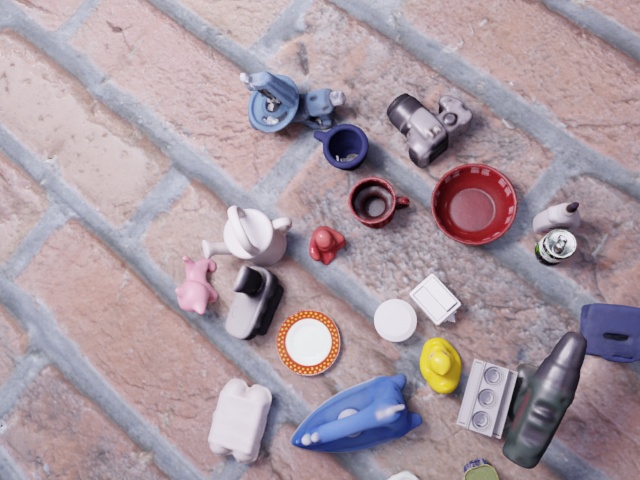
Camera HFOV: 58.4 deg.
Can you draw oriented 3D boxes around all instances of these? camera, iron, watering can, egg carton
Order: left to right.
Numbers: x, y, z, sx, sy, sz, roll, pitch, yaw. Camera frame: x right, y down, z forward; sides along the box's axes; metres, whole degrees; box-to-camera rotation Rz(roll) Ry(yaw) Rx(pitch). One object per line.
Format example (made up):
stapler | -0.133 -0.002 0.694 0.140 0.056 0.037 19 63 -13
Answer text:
egg carton | -0.154 0.351 1.113 0.107 0.069 0.150 11 82 12
watering can | -0.141 -0.005 1.112 0.173 0.194 0.101 -42 75 1
iron | 0.050 0.336 1.041 0.258 0.141 0.118 -23 76 6
camera | 0.209 -0.242 1.140 0.143 0.101 0.136 -41 75 1

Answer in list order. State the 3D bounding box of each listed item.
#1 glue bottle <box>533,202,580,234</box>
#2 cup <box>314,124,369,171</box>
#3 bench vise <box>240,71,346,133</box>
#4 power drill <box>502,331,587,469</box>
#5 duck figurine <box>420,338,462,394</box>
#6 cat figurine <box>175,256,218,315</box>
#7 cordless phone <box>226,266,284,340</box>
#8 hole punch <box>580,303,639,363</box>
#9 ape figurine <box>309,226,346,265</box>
glue bottle | 0.434 -0.043 1.024 0.078 0.173 0.037 -3 79 10
cup | 0.045 -0.182 1.162 0.117 0.095 0.092 24 85 14
bench vise | -0.064 -0.293 1.139 0.207 0.220 0.121 -21 76 6
power drill | 0.368 0.261 0.962 0.075 0.208 0.230 23 84 14
duck figurine | 0.223 0.232 1.057 0.077 0.086 0.104 -11 78 8
cat figurine | -0.255 0.093 1.155 0.067 0.118 0.128 -12 78 8
cordless phone | -0.146 0.116 1.095 0.094 0.185 0.148 16 83 13
hole punch | 0.521 0.164 1.012 0.108 0.091 0.101 6 81 12
ape figurine | 0.010 0.004 1.136 0.077 0.092 0.076 -14 77 8
